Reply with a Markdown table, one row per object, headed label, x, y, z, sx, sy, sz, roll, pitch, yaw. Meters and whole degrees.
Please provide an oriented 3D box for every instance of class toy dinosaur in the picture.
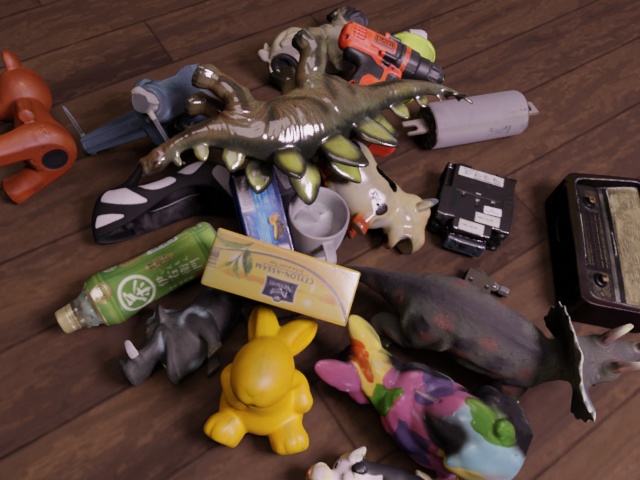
| label | x | y | z | sx | sy | sz | roll | pitch | yaw |
| --- | --- | --- | --- | --- | --- | --- | --- | --- | --- |
| toy dinosaur | -0.003 | -0.161 | 0.699 | 0.471 | 0.105 | 0.198 | -26 | 80 | -21 |
| toy dinosaur | 0.182 | 0.104 | 0.653 | 0.405 | 0.192 | 0.131 | 24 | 59 | 6 |

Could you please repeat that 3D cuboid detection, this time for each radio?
| label | x | y | z | sx | sy | sz | roll | pitch | yaw |
| --- | --- | --- | --- | --- | --- | --- | --- | --- | --- |
| radio | 0.419 | 0.012 | 0.794 | 0.131 | 0.073 | 0.229 | 8 | 60 | -1 |

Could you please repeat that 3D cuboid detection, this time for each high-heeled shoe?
| label | x | y | z | sx | sy | sz | roll | pitch | yaw |
| --- | --- | --- | --- | --- | --- | --- | --- | --- | --- |
| high-heeled shoe | -0.193 | -0.036 | 0.759 | 0.249 | 0.086 | 0.145 | 14 | 64 | 7 |

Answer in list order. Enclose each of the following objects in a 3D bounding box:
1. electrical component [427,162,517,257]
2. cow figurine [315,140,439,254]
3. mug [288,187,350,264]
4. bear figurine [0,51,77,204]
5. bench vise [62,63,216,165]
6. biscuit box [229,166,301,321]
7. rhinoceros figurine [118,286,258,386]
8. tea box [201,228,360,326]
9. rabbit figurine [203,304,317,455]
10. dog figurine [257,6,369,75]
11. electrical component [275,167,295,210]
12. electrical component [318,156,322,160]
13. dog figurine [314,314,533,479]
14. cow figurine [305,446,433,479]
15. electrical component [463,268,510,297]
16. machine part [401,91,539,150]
| label | x | y | z | sx | sy | sz | roll | pitch | yaw |
| --- | --- | --- | --- | --- | --- | --- | --- | --- | --- |
| electrical component | 0.229 | -0.043 | 0.816 | 0.115 | 0.058 | 0.134 | 18 | 61 | 6 |
| cow figurine | 0.083 | -0.061 | 0.782 | 0.127 | 0.085 | 0.195 | -39 | 94 | -15 |
| mug | -0.002 | -0.002 | 0.741 | 0.081 | 0.107 | 0.109 | -18 | 67 | -16 |
| bear figurine | -0.444 | -0.172 | 0.786 | 0.132 | 0.120 | 0.196 | -33 | 67 | -17 |
| bench vise | -0.256 | -0.172 | 0.783 | 0.241 | 0.128 | 0.224 | -18 | 20 | 13 |
| biscuit box | -0.070 | 0.005 | 0.715 | 0.059 | 0.063 | 0.202 | -13 | 86 | -12 |
| rhinoceros figurine | -0.163 | 0.113 | 0.680 | 0.112 | 0.073 | 0.190 | 41 | 65 | 14 |
| tea box | -0.049 | 0.044 | 0.634 | 0.170 | 0.098 | 0.068 | 19 | 82 | -9 |
| rabbit figurine | -0.055 | 0.157 | 0.611 | 0.122 | 0.173 | 0.162 | 17 | 65 | 8 |
| dog figurine | -0.007 | -0.349 | 0.941 | 0.172 | 0.121 | 0.190 | 22 | 53 | -15 |
| electrical component | -0.042 | -0.075 | 0.813 | 0.075 | 0.047 | 0.119 | -20 | 63 | -15 |
| electrical component | 0.037 | -0.116 | 0.833 | 0.102 | 0.078 | 0.045 | -17 | 19 | -20 |
| dog figurine | 0.105 | 0.179 | 0.618 | 0.219 | 0.191 | 0.108 | 38 | 69 | -3 |
| cow figurine | 0.071 | 0.286 | 0.610 | 0.167 | 0.068 | 0.098 | 33 | 57 | 9 |
| electrical component | 0.222 | 0.071 | 0.771 | 0.094 | 0.021 | 0.063 | 25 | 61 | 10 |
| machine part | 0.254 | -0.200 | 0.895 | 0.243 | 0.079 | 0.079 | -10 | 63 | -13 |
